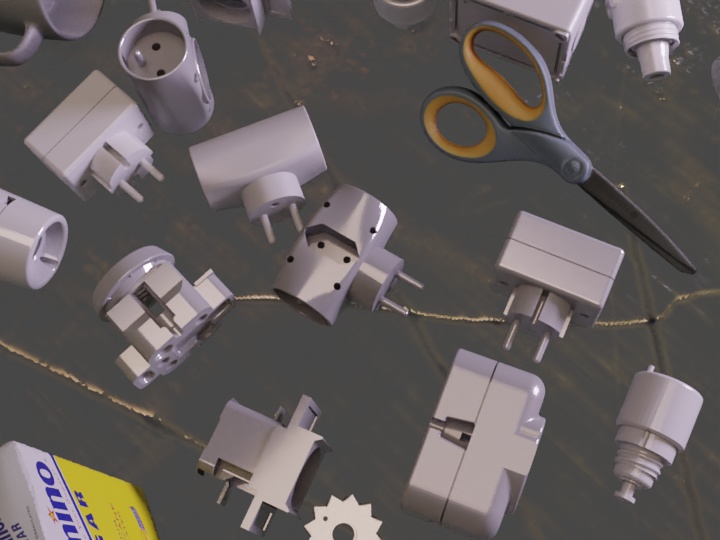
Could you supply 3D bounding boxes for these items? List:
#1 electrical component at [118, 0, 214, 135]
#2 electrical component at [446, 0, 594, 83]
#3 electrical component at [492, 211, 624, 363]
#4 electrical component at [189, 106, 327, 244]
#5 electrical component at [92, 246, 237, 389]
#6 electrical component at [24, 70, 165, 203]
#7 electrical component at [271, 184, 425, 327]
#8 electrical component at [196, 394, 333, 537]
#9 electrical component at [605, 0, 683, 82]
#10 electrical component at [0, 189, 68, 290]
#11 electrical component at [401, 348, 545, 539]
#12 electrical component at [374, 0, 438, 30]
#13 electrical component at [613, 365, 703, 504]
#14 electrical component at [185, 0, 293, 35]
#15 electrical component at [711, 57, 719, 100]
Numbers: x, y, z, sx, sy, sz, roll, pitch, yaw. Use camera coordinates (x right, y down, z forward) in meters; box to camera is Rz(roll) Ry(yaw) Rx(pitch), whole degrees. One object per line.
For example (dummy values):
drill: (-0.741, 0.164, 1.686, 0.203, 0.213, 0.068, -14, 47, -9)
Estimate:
electrical component: (-0.125, -0.138, 0.687, 0.044, 0.077, 0.079, -13, 71, 0)
electrical component: (0.099, -0.174, 0.689, 0.096, 0.061, 0.061, 24, 75, 12)
electrical component: (0.109, 0.017, 0.633, 0.066, 0.047, 0.076, 22, 75, 11)
electrical component: (-0.058, -0.054, 0.672, 0.077, 0.043, 0.079, -21, 72, -2)
electrical component: (-0.122, 0.023, 0.645, 0.078, 0.058, 0.057, -43, 77, -9)
electrical component: (-0.158, -0.074, 0.685, 0.077, 0.047, 0.065, 40, 80, 14)
electrical component: (0.000, 0.000, 0.650, 0.079, 0.043, 0.077, 30, 77, 13)
electrical component: (-0.056, 0.108, 0.620, 0.064, 0.042, 0.081, 22, 74, 13)
electrical component: (0.184, -0.152, 0.685, 0.048, 0.048, 0.062, -7, 78, 3)
electrical component: (-0.215, -0.018, 0.668, 0.047, 0.055, 0.055, 20, 75, 7)
electrical component: (0.067, 0.100, 0.605, 0.059, 0.053, 0.095, 19, 74, 11)
electrical component: (0.029, -0.189, 0.699, 0.043, 0.062, 0.043, -1, 72, 4)
electrical component: (0.163, 0.094, 0.607, 0.040, 0.040, 0.078, 23, 76, 12)
electrical component: (-0.083, -0.200, 0.723, 0.081, 0.042, 0.063, 13, 72, 8)
electrical component: (0.256, -0.074, 0.648, 0.074, 0.052, 0.138, -31, 72, -5)
